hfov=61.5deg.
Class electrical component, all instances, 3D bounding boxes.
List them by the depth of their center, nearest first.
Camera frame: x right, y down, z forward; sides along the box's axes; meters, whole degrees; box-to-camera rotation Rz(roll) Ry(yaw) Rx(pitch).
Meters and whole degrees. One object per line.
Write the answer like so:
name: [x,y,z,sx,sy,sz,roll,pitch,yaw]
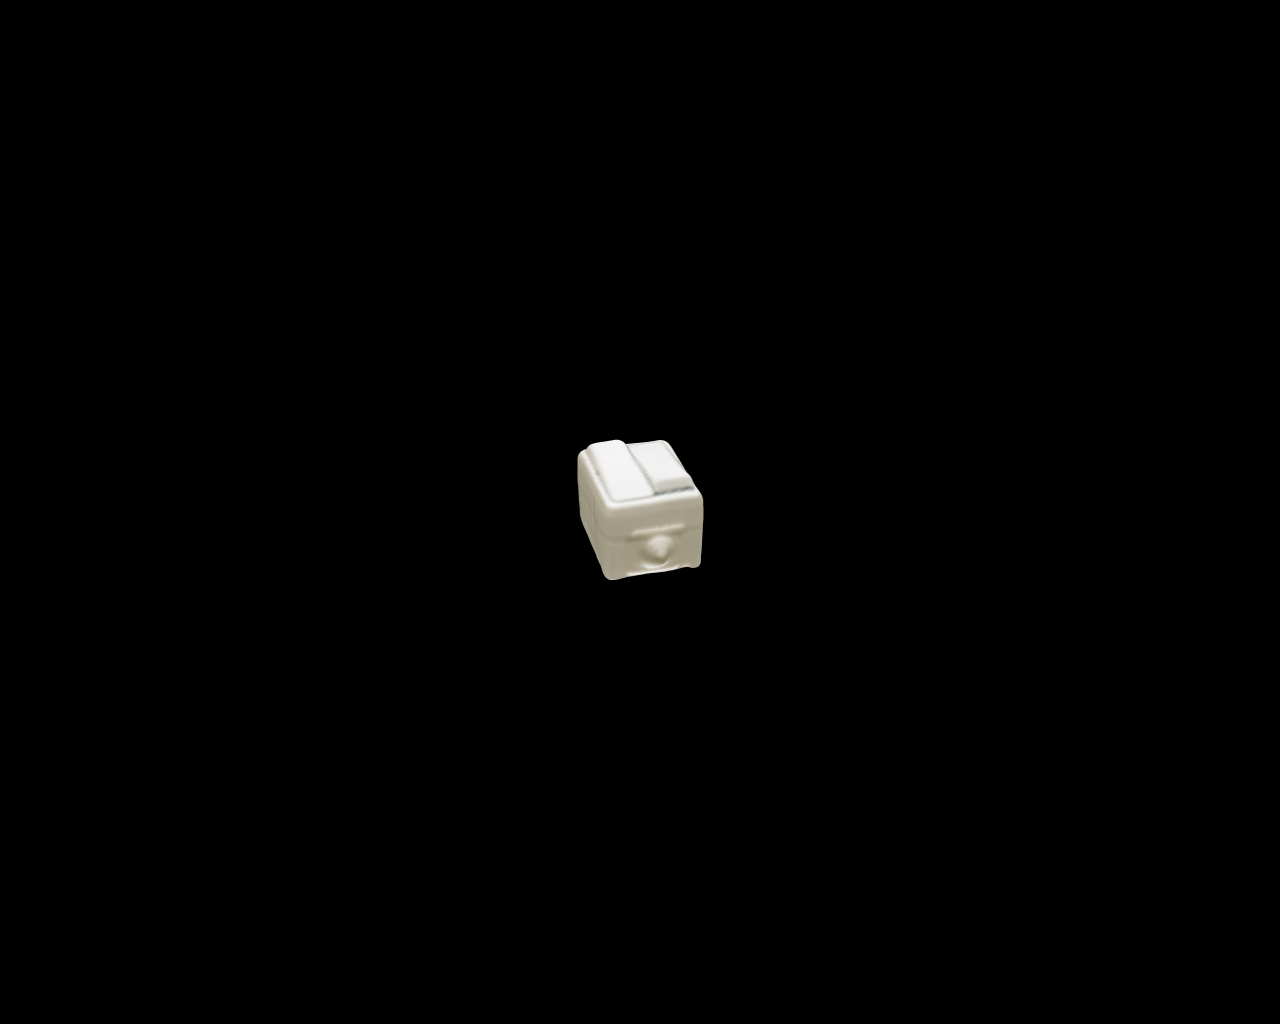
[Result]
electrical component: [0.001,-0.003,0.650,0.062,0.061,0.096,-8,31,-13]
